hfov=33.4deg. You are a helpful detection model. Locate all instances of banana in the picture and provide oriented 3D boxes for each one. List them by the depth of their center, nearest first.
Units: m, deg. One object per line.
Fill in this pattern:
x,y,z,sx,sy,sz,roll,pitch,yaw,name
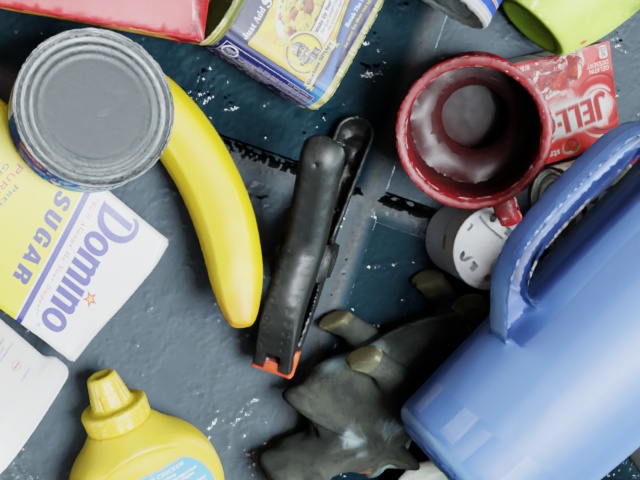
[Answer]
-0.085,-0.041,0.631,0.069,0.037,0.198,-41,100,-20,banana

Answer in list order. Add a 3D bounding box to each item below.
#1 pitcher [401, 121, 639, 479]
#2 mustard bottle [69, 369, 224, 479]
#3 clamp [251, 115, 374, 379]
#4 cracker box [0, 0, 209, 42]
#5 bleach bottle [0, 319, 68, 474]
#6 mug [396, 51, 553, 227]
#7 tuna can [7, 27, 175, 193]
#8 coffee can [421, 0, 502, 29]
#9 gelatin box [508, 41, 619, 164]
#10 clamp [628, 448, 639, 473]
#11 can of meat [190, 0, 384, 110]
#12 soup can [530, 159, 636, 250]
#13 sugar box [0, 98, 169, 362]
0.162,0.056,0.641,0.243,0.145,0.149,-42,75,-5,pitcher
-0.103,0.168,0.665,0.096,0.058,0.191,-23,108,-16,mustard bottle
-0.004,0.001,0.666,0.039,0.120,0.172,24,115,12,clamp
-0.157,-0.203,0.564,0.213,0.072,0.164,7,97,-22,cracker box
-0.255,0.023,0.567,0.068,0.102,0.250,-34,107,28,bleach bottle
0.101,-0.064,0.673,0.093,0.081,0.117,-24,102,14,mug
-0.124,-0.069,0.577,0.086,0.034,0.086,2,84,-22,tuna can
0.095,-0.213,0.636,0.102,0.103,0.140,31,96,-24,coffee can
0.161,-0.093,0.734,0.089,0.030,0.073,-16,106,-18,gelatin box
0.200,0.118,0.749,0.036,0.165,0.210,2,94,-66,clamp
-0.017,-0.141,0.641,0.083,0.058,0.102,30,89,-26,can of meat
0.208,-0.030,0.745,0.102,0.069,0.068,-15,105,-18,soup can
-0.180,-0.019,0.605,0.176,0.048,0.093,41,83,-22,sugar box
